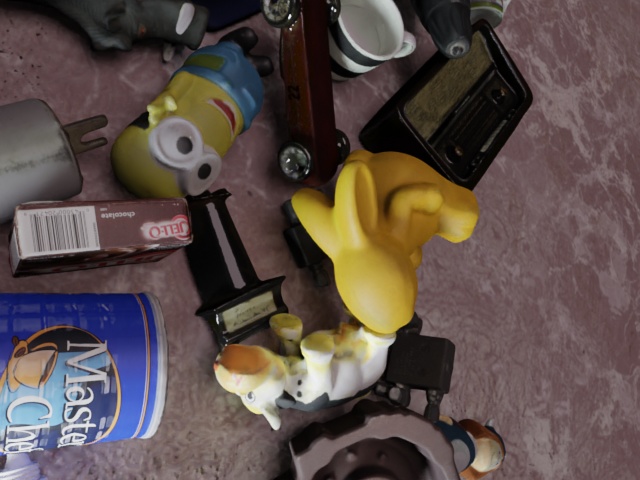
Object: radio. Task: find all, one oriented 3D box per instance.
[{"bbox_3d":[0.161,-0.151,0.646,0.131,0.073,0.229,50,59,-13],"label":"radio"}]

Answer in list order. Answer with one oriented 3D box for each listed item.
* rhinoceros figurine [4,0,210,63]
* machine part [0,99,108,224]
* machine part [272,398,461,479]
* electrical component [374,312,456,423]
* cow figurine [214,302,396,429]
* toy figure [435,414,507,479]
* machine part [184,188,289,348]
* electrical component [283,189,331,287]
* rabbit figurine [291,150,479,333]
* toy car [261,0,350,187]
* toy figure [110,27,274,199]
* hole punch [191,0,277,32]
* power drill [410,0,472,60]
[{"bbox_3d":[-0.184,-0.211,0.438,0.190,0.073,0.112,9,73,-31],"label":"rhinoceros figurine"},{"bbox_3d":[-0.254,-0.034,0.351,0.243,0.079,0.079,-30,96,-34],"label":"machine part"},{"bbox_3d":[0.043,0.230,0.465,0.179,0.056,0.179,1,86,-12],"label":"machine part"},{"bbox_3d":[0.092,0.125,0.546,0.045,0.078,0.102,39,64,-47],"label":"electrical component"},{"bbox_3d":[-0.015,0.116,0.473,0.167,0.068,0.098,-8,119,-33],"label":"cow figurine"},{"bbox_3d":[0.144,0.220,0.563,0.154,0.064,0.058,14,27,-30],"label":"toy figure"},{"bbox_3d":[-0.081,0.022,0.474,0.084,0.039,0.138,-27,96,-26],"label":"machine part"},{"bbox_3d":[-0.001,-0.002,0.539,0.063,0.021,0.094,-21,89,-36],"label":"electrical component"},{"bbox_3d":[0.059,-0.004,0.484,0.162,0.122,0.173,43,44,-27],"label":"rabbit figurine"},{"bbox_3d":[-0.014,-0.150,0.510,0.089,0.053,0.201,-32,122,-51],"label":"toy car"},{"bbox_3d":[-0.104,-0.106,0.463,0.082,0.089,0.180,39,53,-23],"label":"toy figure"},{"bbox_3d":[-0.089,-0.281,0.509,0.142,0.092,0.115,-40,98,-29],"label":"hole punch"},{"bbox_3d":[0.083,-0.323,0.607,0.207,0.086,0.232,19,52,-19],"label":"power drill"}]
